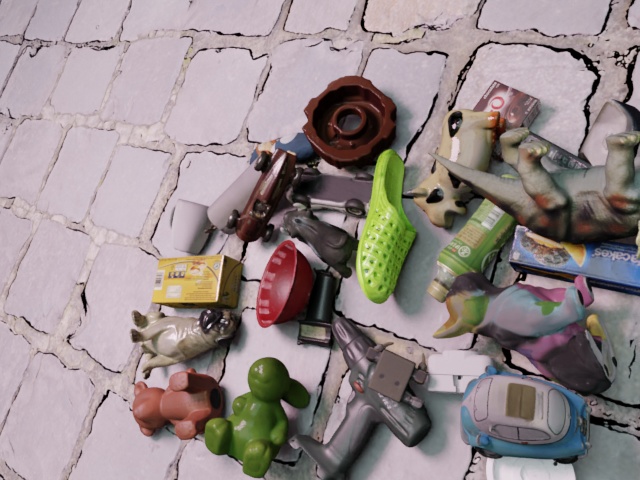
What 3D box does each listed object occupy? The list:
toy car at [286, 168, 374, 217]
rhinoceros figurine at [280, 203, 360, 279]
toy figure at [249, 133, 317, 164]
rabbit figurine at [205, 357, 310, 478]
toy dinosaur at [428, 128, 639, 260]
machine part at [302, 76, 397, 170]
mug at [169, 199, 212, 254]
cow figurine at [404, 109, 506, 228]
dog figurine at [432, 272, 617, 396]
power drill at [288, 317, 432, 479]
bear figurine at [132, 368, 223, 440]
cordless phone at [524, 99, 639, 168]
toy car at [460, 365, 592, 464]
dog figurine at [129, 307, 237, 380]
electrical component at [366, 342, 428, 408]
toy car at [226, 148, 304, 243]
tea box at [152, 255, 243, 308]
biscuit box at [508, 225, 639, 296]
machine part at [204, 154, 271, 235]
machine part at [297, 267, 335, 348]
[{"bbox_3d":[0.027,-0.089,1.001,0.202,0.056,0.073,10,71,30],"label":"toy car"},{"bbox_3d":[-0.002,-0.003,0.950,0.073,0.112,0.191,-60,37,4],"label":"rhinoceros figurine"},{"bbox_3d":[-0.078,-0.180,1.089,0.155,0.064,0.057,-8,95,22],"label":"toy figure"},{"bbox_3d":[-0.083,0.270,0.875,0.121,0.159,0.170,23,103,30],"label":"rabbit figurine"},{"bbox_3d":[0.343,-0.053,0.704,0.405,0.131,0.192,5,116,46],"label":"toy dinosaur"},{"bbox_3d":[0.056,-0.217,1.007,0.179,0.056,0.179,-3,71,10],"label":"machine part"},{"bbox_3d":[-0.281,-0.029,1.131,0.110,0.080,0.107,13,89,28],"label":"mug"},{"bbox_3d":[0.216,-0.114,0.870,0.127,0.085,0.194,17,101,32],"label":"cow figurine"},{"bbox_3d":[0.276,0.129,0.756,0.219,0.108,0.191,-17,94,39],"label":"dog figurine"},{"bbox_3d":[0.047,0.265,0.857,0.207,0.086,0.232,-47,60,-3],"label":"power drill"},{"bbox_3d":[-0.284,0.304,0.987,0.196,0.132,0.120,-12,79,18],"label":"bear figurine"},{"bbox_3d":[0.374,-0.146,0.788,0.184,0.089,0.146,40,136,34],"label":"cordless phone"},{"bbox_3d":[0.250,0.218,0.674,0.162,0.102,0.109,2,61,30],"label":"toy car"},{"bbox_3d":[-0.260,0.177,1.056,0.191,0.121,0.172,-16,24,-12],"label":"dog figurine"},{"bbox_3d":[0.114,0.195,0.799,0.102,0.045,0.078,17,85,14],"label":"electrical component"},{"bbox_3d":[-0.102,-0.076,0.995,0.202,0.089,0.053,-58,14,30],"label":"toy car"},{"bbox_3d":[-0.246,0.085,1.078,0.170,0.068,0.098,-2,72,27],"label":"tea box"},{"bbox_3d":[0.379,0.031,0.763,0.203,0.062,0.059,11,79,31],"label":"biscuit box"},{"bbox_3d":[-0.143,-0.089,1.063,0.243,0.079,0.079,-42,58,23],"label":"machine part"},{"bbox_3d":[-0.001,0.119,0.953,0.084,0.039,0.139,-3,73,36],"label":"machine part"}]
